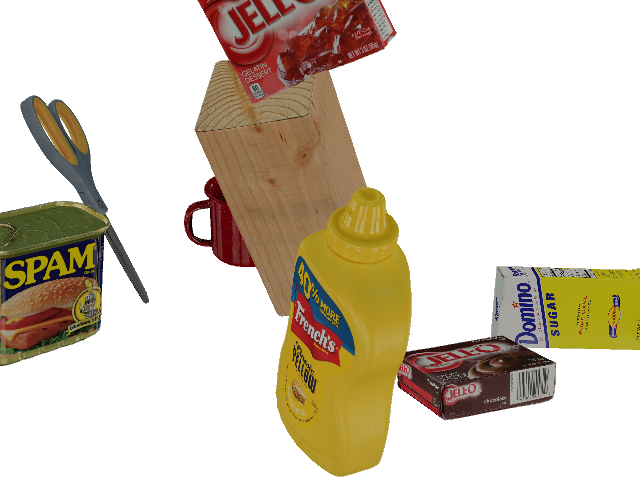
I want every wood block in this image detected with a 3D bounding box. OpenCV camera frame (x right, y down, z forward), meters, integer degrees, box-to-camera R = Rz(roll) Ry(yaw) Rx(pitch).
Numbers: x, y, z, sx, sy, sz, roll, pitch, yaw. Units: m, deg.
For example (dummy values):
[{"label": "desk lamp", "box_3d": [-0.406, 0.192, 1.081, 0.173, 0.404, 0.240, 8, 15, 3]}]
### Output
[{"label": "wood block", "box_3d": [-0.018, -0.042, 0.862, 0.090, 0.090, 0.206, -7, -47, 16]}]

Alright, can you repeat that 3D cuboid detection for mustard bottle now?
[{"label": "mustard bottle", "box_3d": [0.016, 0.049, 0.654, 0.058, 0.192, 0.096, -11, 42, -24]}]

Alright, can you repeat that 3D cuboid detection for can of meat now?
[{"label": "can of meat", "box_3d": [-0.193, 0.028, 0.712, 0.058, 0.084, 0.101, 26, 29, 38]}]

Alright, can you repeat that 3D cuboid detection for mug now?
[{"label": "mug", "box_3d": [-0.093, -0.022, 1.184, 0.117, 0.081, 0.093, -8, 31, -16]}]

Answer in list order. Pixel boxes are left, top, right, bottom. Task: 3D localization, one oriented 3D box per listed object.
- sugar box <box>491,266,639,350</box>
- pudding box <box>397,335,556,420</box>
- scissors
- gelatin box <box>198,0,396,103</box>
[{"label": "sugar box", "box_3d": [0.296, 0.081, 1.271, 0.176, 0.093, 0.048, 0, 18, -4]}, {"label": "pudding box", "box_3d": [0.135, 0.118, 0.937, 0.113, 0.039, 0.090, -5, 13, -21]}, {"label": "scissors", "box_3d": [-0.200, -0.045, 0.946, 0.016, 0.201, 0.096, -25, 23, 11]}, {"label": "gelatin box", "box_3d": [-0.015, -0.124, 0.575, 0.089, 0.073, 0.030, -18, 20, 28]}]
